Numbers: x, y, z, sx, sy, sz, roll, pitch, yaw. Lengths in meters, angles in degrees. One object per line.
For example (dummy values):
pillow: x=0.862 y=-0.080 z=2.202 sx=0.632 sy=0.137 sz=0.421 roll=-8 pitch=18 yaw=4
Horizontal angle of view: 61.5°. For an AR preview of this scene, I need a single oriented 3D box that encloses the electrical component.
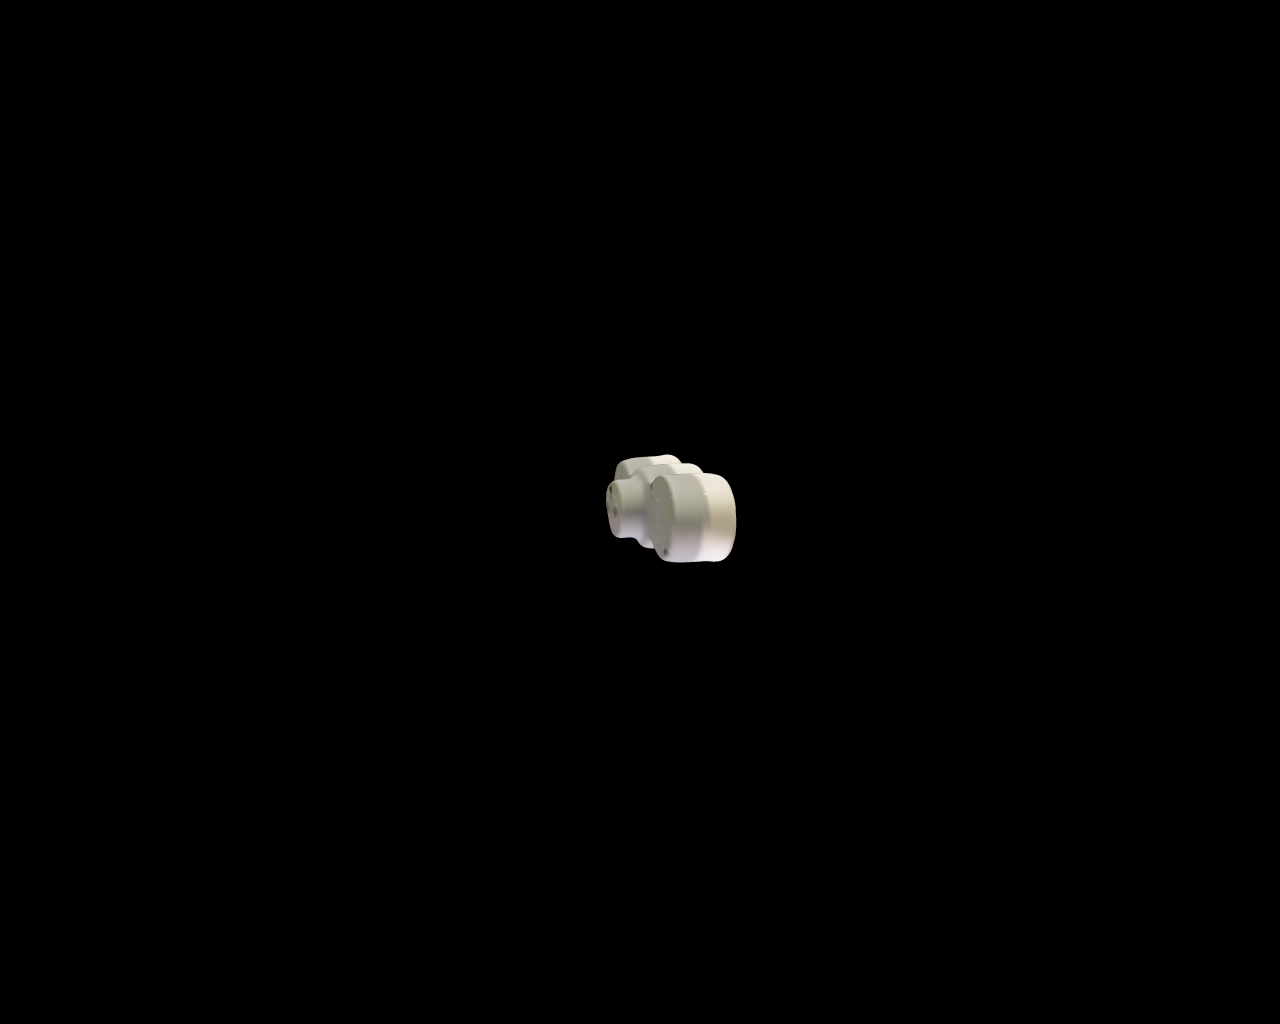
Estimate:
electrical component: x=0.001 y=-0.003 z=0.650 sx=0.074 sy=0.052 sz=0.138 roll=-3 pitch=10 yaw=-15
